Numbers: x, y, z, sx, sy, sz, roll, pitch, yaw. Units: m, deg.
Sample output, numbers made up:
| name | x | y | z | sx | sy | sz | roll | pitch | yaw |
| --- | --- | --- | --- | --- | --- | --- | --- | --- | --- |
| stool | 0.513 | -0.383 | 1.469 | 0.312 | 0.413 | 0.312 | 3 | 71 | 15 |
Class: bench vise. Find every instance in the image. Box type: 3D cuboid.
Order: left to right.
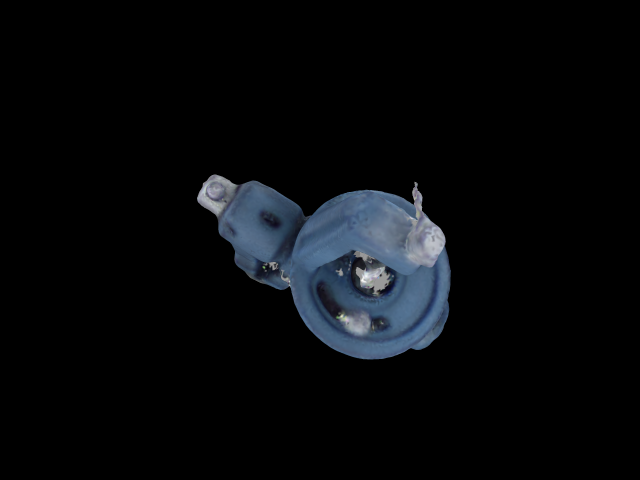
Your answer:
| name | x | y | z | sx | sy | sz | roll | pitch | yaw |
| --- | --- | --- | --- | --- | --- | --- | --- | --- | --- |
| bench vise | 0.001 | 0.013 | 0.397 | 0.207 | 0.220 | 0.121 | 10 | 75 | 3 |
